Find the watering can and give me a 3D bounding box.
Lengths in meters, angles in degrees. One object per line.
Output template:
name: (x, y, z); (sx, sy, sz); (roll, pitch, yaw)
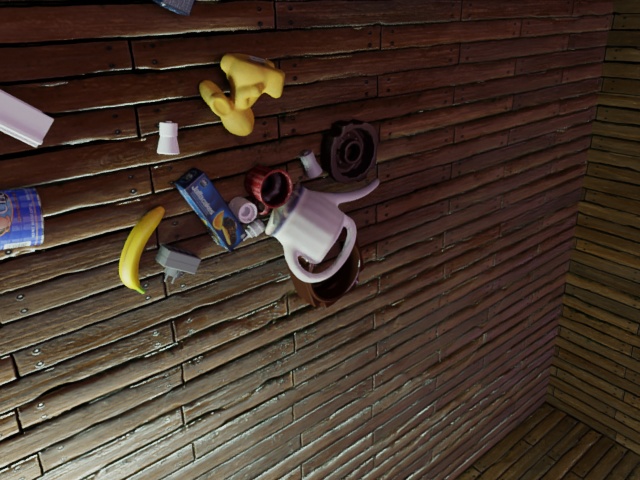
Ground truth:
watering can: (0.004, -0.065, 1.300); (0.223, 0.103, 0.353); (34, 66, -11)
